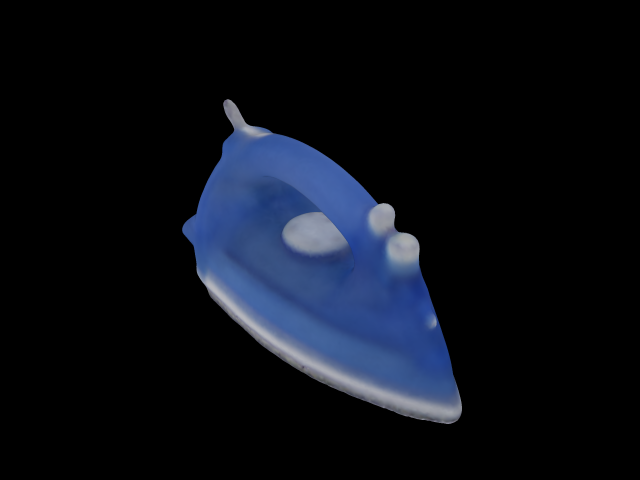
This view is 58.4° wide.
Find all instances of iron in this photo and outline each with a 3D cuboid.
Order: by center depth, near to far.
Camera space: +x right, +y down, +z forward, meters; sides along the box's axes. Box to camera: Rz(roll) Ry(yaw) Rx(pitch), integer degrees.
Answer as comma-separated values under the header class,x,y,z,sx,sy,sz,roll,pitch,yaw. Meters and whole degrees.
class,x,y,z,sx,sy,sz,roll,pitch,yaw
iron,0.004,0.001,0.400,0.119,0.141,0.257,-27,44,-33
